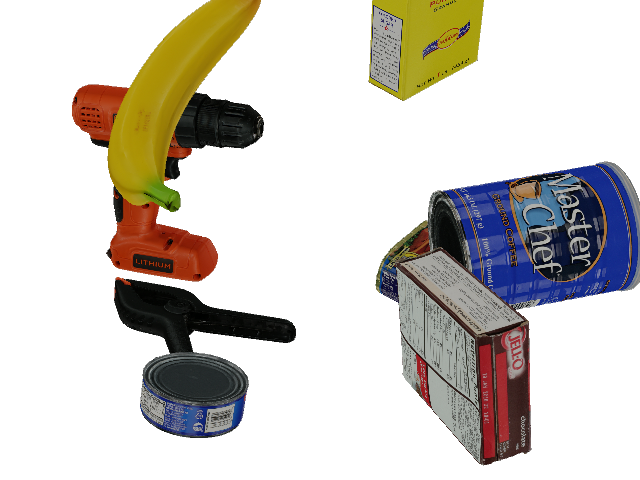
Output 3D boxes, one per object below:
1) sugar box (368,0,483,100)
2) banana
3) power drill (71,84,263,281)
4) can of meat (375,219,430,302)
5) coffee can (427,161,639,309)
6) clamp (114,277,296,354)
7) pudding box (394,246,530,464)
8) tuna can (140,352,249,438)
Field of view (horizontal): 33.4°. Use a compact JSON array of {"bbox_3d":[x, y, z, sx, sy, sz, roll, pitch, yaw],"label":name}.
[{"bbox_3d":[0.084,-0.202,0.803,0.093,0.176,0.048,-32,53,-31],"label":"sugar box"},{"bbox_3d":[-0.090,-0.089,0.671,0.070,0.197,0.037,2,-38,17],"label":"banana"},{"bbox_3d":[-0.140,-0.055,1.013,0.184,0.188,0.057,9,30,16],"label":"power drill"},{"bbox_3d":[0.117,0.032,1.068,0.084,0.057,0.101,27,45,29],"label":"can of meat"},{"bbox_3d":[0.165,0.000,0.828,0.140,0.103,0.103,-10,1,-8],"label":"coffee can"},{"bbox_3d":[-0.153,0.087,1.138,0.210,0.036,0.164,18,21,28],"label":"clamp"},{"bbox_3d":[0.085,0.067,0.649,0.039,0.090,0.114,-14,27,-18],"label":"pudding box"},{"bbox_3d":[-0.102,0.125,0.864,0.086,0.034,0.086,8,20,-3],"label":"tuna can"}]
